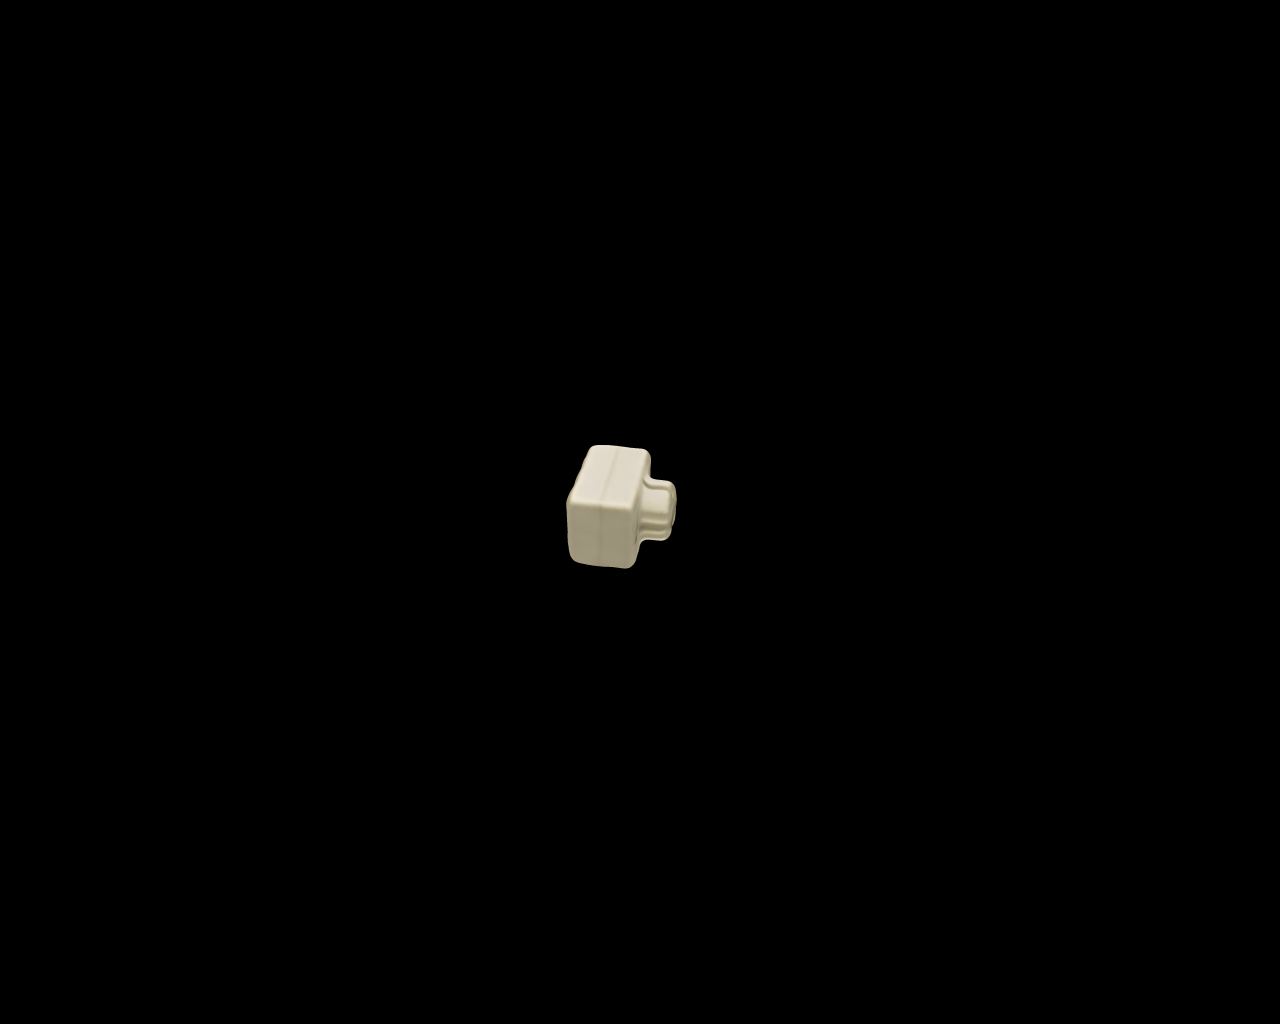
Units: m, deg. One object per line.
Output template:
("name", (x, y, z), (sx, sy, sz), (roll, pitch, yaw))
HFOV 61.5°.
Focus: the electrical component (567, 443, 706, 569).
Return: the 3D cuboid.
("electrical component", (0.001, -0.003, 0.650), (0.077, 0.047, 0.066), (6, 37, 8))
